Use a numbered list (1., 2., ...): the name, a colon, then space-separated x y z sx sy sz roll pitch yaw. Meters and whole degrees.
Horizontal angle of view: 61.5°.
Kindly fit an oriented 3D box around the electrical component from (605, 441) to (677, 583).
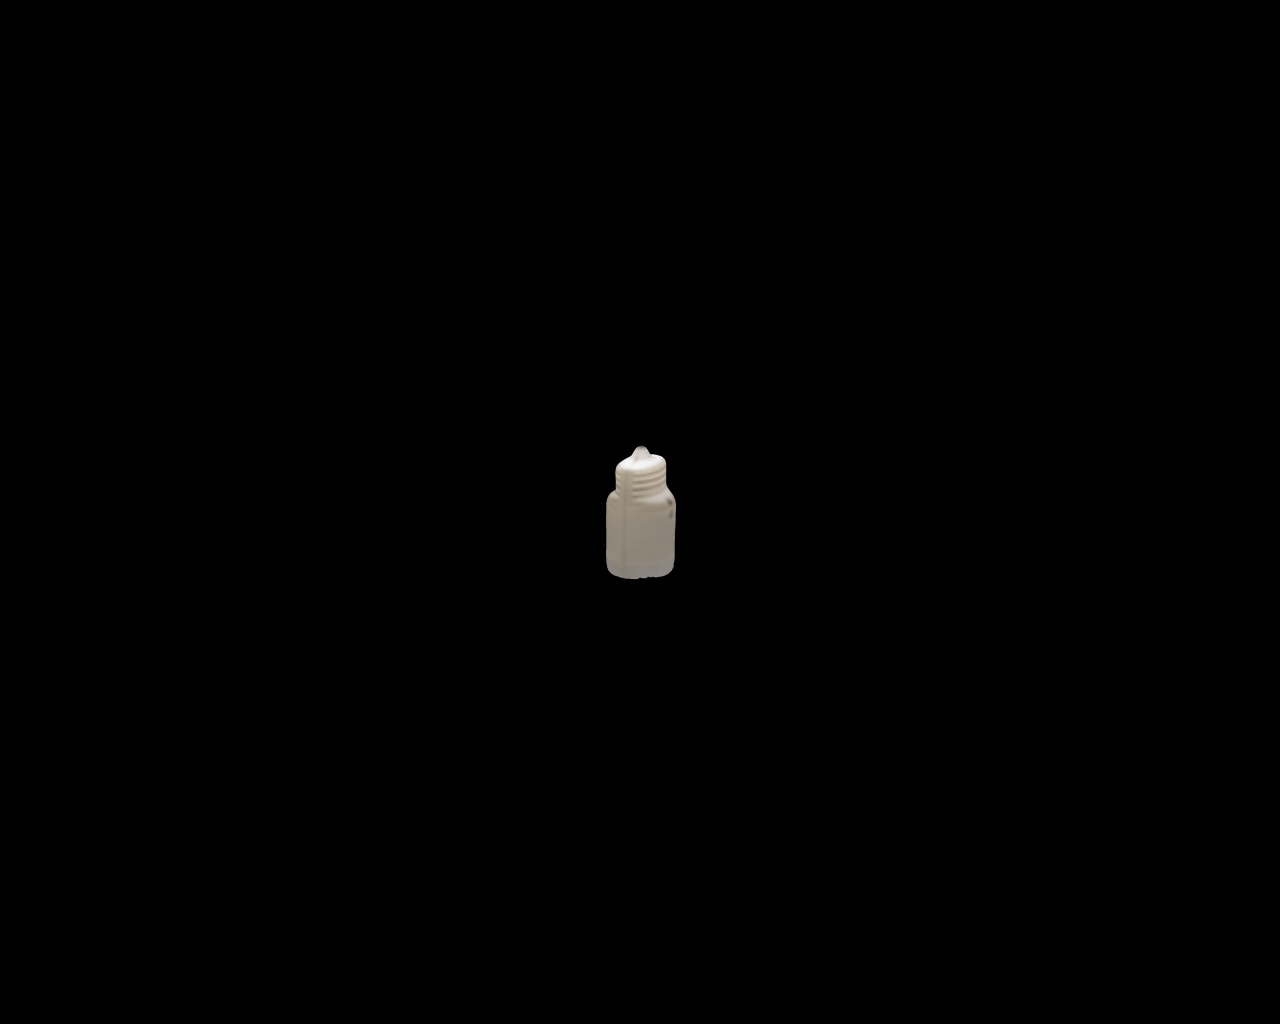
1. electrical component: 0.001 -0.003 0.650 0.043 0.080 0.043 0 18 0
